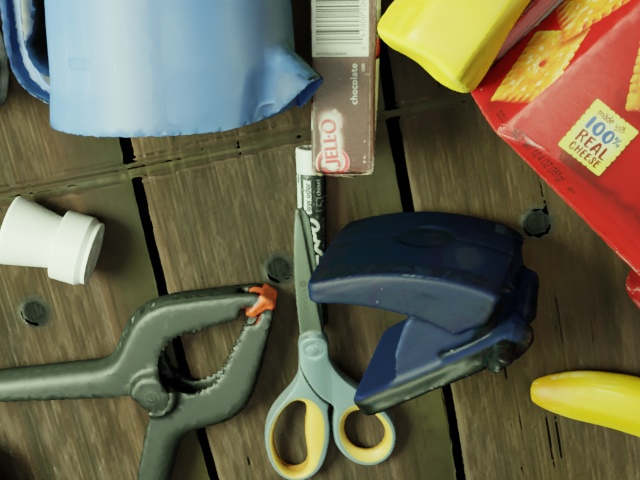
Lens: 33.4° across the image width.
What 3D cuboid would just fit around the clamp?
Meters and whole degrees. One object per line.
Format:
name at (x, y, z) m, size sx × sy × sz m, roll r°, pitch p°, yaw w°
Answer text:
clamp at (-0.104, 0.107, 0.702) m, size 0.210 × 0.036 × 0.164 m, roll -33°, pitch 103°, yaw 11°

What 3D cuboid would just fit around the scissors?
scissors at (0.014, 0.075, 0.679) m, size 0.096 × 0.016 × 0.202 m, roll 9°, pitch 118°, yaw -6°

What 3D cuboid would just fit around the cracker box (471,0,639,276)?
cracker box at (0.209, -0.085, 0.529) m, size 0.214 × 0.072 × 0.164 m, roll -42°, pitch 116°, yaw 17°

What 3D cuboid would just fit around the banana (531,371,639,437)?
banana at (0.231, 0.132, 0.688) m, size 0.197 × 0.037 × 0.070 m, roll 36°, pitch 105°, yaw -8°

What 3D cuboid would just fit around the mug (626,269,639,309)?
mug at (0.246, 0.027, 0.636) m, size 0.117 × 0.093 × 0.081 m, roll -42°, pitch 96°, yaw -17°

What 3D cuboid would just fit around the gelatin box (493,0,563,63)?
gelatin box at (0.119, -0.129, 0.588) m, size 0.030 × 0.089 × 0.073 m, roll 40°, pitch 106°, yaw -17°

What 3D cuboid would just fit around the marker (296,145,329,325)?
marker at (-0.004, 0.001, 0.672) m, size 0.020 × 0.020 × 0.121 m, roll 0°, pitch 107°, yaw 3°

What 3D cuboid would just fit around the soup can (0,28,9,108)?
soup can at (-0.245, -0.104, 0.630) m, size 0.102 × 0.068 × 0.068 m, roll -7°, pitch 106°, yaw 6°

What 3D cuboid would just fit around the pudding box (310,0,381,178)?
pudding box at (0.013, -0.100, 0.604) m, size 0.039 × 0.090 × 0.113 m, roll 2°, pitch 106°, yaw 1°

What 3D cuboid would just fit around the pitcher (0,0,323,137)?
pitcher at (-0.090, -0.176, 0.541) m, size 0.149 × 0.145 × 0.243 m, roll -7°, pitch 105°, yaw -16°

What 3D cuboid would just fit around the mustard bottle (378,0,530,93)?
mustard bottle at (0.105, -0.164, 0.515) m, size 0.058 × 0.096 × 0.192 m, roll 35°, pitch 98°, yaw -3°
